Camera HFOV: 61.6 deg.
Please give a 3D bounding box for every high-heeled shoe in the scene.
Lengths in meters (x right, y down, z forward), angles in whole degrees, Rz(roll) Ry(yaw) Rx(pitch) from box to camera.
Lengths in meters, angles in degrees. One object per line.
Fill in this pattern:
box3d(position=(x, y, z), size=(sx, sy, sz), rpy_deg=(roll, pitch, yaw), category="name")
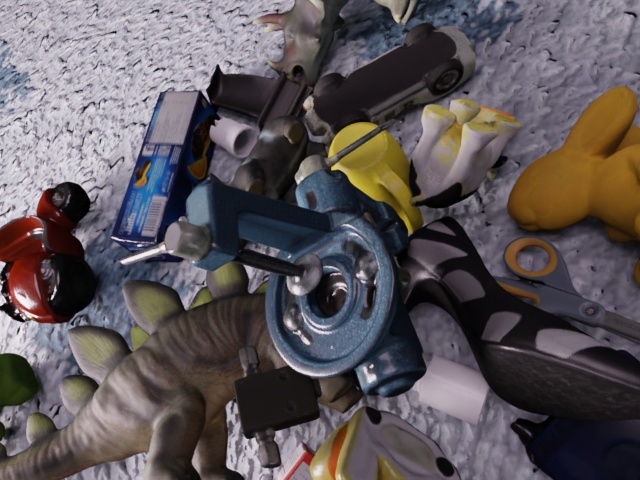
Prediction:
box3d(position=(0.159, 0.046, 0.430), size=(0.249, 0.086, 0.145), rpy_deg=(11, 53, 43), category="high-heeled shoe")

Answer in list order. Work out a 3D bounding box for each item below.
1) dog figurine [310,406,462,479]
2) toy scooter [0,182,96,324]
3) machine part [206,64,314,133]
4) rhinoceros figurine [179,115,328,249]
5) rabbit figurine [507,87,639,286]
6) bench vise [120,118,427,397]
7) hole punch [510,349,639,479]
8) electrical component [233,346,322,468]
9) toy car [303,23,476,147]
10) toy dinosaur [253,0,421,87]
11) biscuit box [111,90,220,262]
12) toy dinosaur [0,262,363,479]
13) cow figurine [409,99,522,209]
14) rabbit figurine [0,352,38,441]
box3d(position=(0.002, 0.251, 0.383), size=(0.219, 0.108, 0.192), rpy_deg=(-52, 14, 25), category="dog figurine")
box3d(position=(-0.334, 0.024, 0.624), size=(0.135, 0.075, 0.184), rpy_deg=(-19, 59, 7), category="toy scooter")
box3d(position=(-0.080, -0.171, 0.658), size=(0.139, 0.039, 0.084), rpy_deg=(23, 86, 24), category="machine part")
box3d(position=(-0.075, -0.054, 0.570), size=(0.112, 0.073, 0.190), rpy_deg=(30, 82, 46), category="rhinoceros figurine")
box3d(position=(0.254, -0.049, 0.466), size=(0.173, 0.121, 0.162), rpy_deg=(3, 71, 38), category="rabbit figurine")
box3d(position=(-0.009, 0.003, 0.397), size=(0.129, 0.240, 0.223), rpy_deg=(-26, 61, 35), category="bench vise")
box3d(position=(0.229, 0.154, 0.392), size=(0.142, 0.092, 0.116), rpy_deg=(41, 86, 24), category="hole punch")
box3d(position=(-0.030, 0.119, 0.403), size=(0.063, 0.021, 0.094), rpy_deg=(-13, 54, -6), category="electrical component")
box3d(position=(0.076, -0.173, 0.606), size=(0.202, 0.056, 0.073), rpy_deg=(-28, 68, 4), category="toy car")
box3d(position=(0.040, -0.351, 0.566), size=(0.192, 0.404, 0.131), rpy_deg=(25, 47, 5), category="toy dinosaur")
box3d(position=(-0.175, -0.076, 0.630), size=(0.059, 0.062, 0.202), rpy_deg=(3, 68, 17), category="biscuit box")
box3d(position=(-0.128, 0.130, 0.481), size=(0.471, 0.105, 0.199), rpy_deg=(-27, 57, -14), category="toy dinosaur")
box3d(position=(0.141, -0.080, 0.516), size=(0.068, 0.167, 0.098), rpy_deg=(30, 119, 23), category="cow figurine")
box3d(position=(-0.371, 0.209, 0.522), size=(0.159, 0.121, 0.170), rpy_deg=(-33, 59, 8), category="rabbit figurine")
